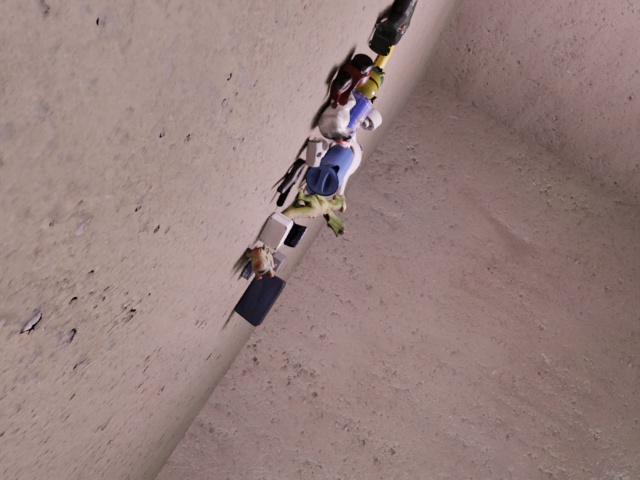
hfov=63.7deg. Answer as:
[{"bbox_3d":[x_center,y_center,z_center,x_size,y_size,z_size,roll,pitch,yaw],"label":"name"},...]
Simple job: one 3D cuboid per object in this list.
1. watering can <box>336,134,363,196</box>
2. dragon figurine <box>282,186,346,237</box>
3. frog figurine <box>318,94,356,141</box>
[{"bbox_3d":[0.118,-0.327,2.301,0.226,0.104,0.345,-35,136,-75],"label":"watering can"},{"bbox_3d":[0.006,-0.104,2.060,0.120,0.243,0.418,-55,180,34],"label":"dragon figurine"},{"bbox_3d":[0.049,-0.387,1.562,0.139,0.123,0.157,-38,125,-52],"label":"frog figurine"}]
